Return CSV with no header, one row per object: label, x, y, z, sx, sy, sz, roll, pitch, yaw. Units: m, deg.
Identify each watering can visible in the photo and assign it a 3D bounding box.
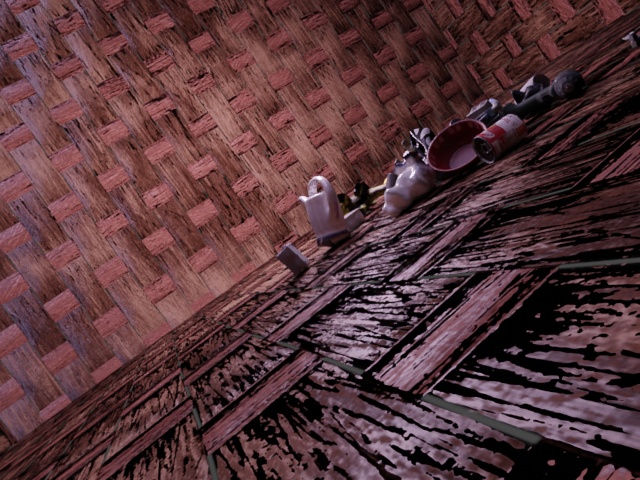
watering can,0.005,-0.083,1.652,0.104,0.225,0.345,-16,-3,-15

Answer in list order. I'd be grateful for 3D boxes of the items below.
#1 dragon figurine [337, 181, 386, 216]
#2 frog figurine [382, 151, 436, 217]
dragon figurine,0.161,-0.143,1.972,0.409,0.122,0.243,-25,-3,9
frog figurine,0.232,-0.128,1.337,0.136,0.121,0.162,-17,52,53
